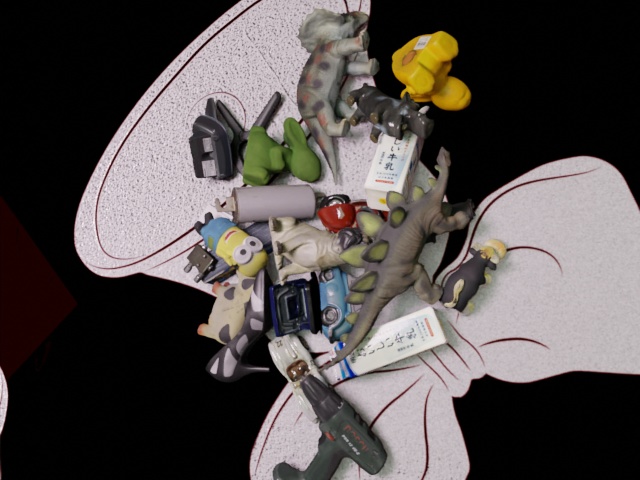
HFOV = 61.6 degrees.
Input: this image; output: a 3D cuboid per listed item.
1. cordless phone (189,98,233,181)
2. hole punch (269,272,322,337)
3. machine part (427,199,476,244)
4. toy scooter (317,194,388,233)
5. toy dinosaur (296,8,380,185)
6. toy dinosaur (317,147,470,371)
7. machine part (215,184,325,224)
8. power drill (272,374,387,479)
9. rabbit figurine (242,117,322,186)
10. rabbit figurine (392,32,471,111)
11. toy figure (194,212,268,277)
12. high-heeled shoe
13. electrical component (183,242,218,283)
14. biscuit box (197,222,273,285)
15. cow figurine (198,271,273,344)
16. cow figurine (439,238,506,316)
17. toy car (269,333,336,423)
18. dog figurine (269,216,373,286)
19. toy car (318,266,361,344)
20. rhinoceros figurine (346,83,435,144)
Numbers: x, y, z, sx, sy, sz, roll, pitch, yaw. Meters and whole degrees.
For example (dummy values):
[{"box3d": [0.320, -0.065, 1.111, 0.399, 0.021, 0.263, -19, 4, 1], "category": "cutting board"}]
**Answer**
[{"box3d": [-0.255, -0.240, 1.264, 0.089, 0.146, 0.184, -6, 42, -7], "category": "cordless phone"}, {"box3d": [-0.045, 0.136, 1.105, 0.092, 0.116, 0.142, -10, 90, 12], "category": "hole punch"}, {"box3d": [0.250, -0.040, 1.092, 0.139, 0.039, 0.084, -24, 66, 14], "category": "machine part"}, {"box3d": [0.086, -0.033, 1.124, 0.184, 0.075, 0.135, -7, 79, 12], "category": "toy scooter"}, {"box3d": [0.013, -0.337, 1.181, 0.192, 0.131, 0.404, 18, 91, 32], "category": "toy dinosaur"}, {"box3d": [0.136, 0.044, 1.003, 0.105, 0.198, 0.471, 27, 97, 62], "category": "toy dinosaur"}, {"box3d": [-0.100, -0.077, 1.143, 0.243, 0.079, 0.079, -5, 77, -21], "category": "machine part"}, {"box3d": [-0.001, 0.401, 1.055, 0.232, 0.086, 0.207, 40, 93, -1], "category": "power drill"}, {"box3d": [-0.078, -0.181, 1.190, 0.170, 0.121, 0.159, 10, 78, -7], "category": "rabbit figurine"}, {"box3d": [0.228, -0.319, 1.094, 0.162, 0.173, 0.122, 14, 77, 62], "category": "rabbit figurine"}, {"box3d": [-0.183, 0.008, 1.133, 0.180, 0.089, 0.082, 30, 84, 30], "category": "toy figure"}, {"box3d": [-0.168, 0.176, 1.111, 0.145, 0.086, 0.248, 3, 96, 14], "category": "high-heeled shoe"}, {"box3d": [-0.258, 0.044, 1.182, 0.063, 0.021, 0.094, 39, 93, 21], "category": "electrical component"}, {"box3d": [-0.178, 0.027, 1.203, 0.203, 0.059, 0.063, -30, 72, 11], "category": "biscuit box"}, {"box3d": [-0.172, 0.136, 1.170, 0.127, 0.085, 0.194, 22, 91, 18], "category": "cow figurine"}, {"box3d": [0.291, 0.063, 1.028, 0.068, 0.098, 0.167, 34, 92, 26], "category": "cow figurine"}, {"box3d": [-0.034, 0.281, 1.115, 0.073, 0.056, 0.202, -36, 72, 9], "category": "toy car"}, {"box3d": [-0.002, 0.001, 1.091, 0.191, 0.121, 0.172, -11, 44, -8], "category": "dog figurine"}, {"box3d": [0.051, 0.128, 1.097, 0.103, 0.109, 0.161, -2, 67, 1], "category": "toy car"}, {"box3d": [0.138, -0.248, 1.064, 0.112, 0.073, 0.191, -36, 52, -21], "category": "rhinoceros figurine"}]
